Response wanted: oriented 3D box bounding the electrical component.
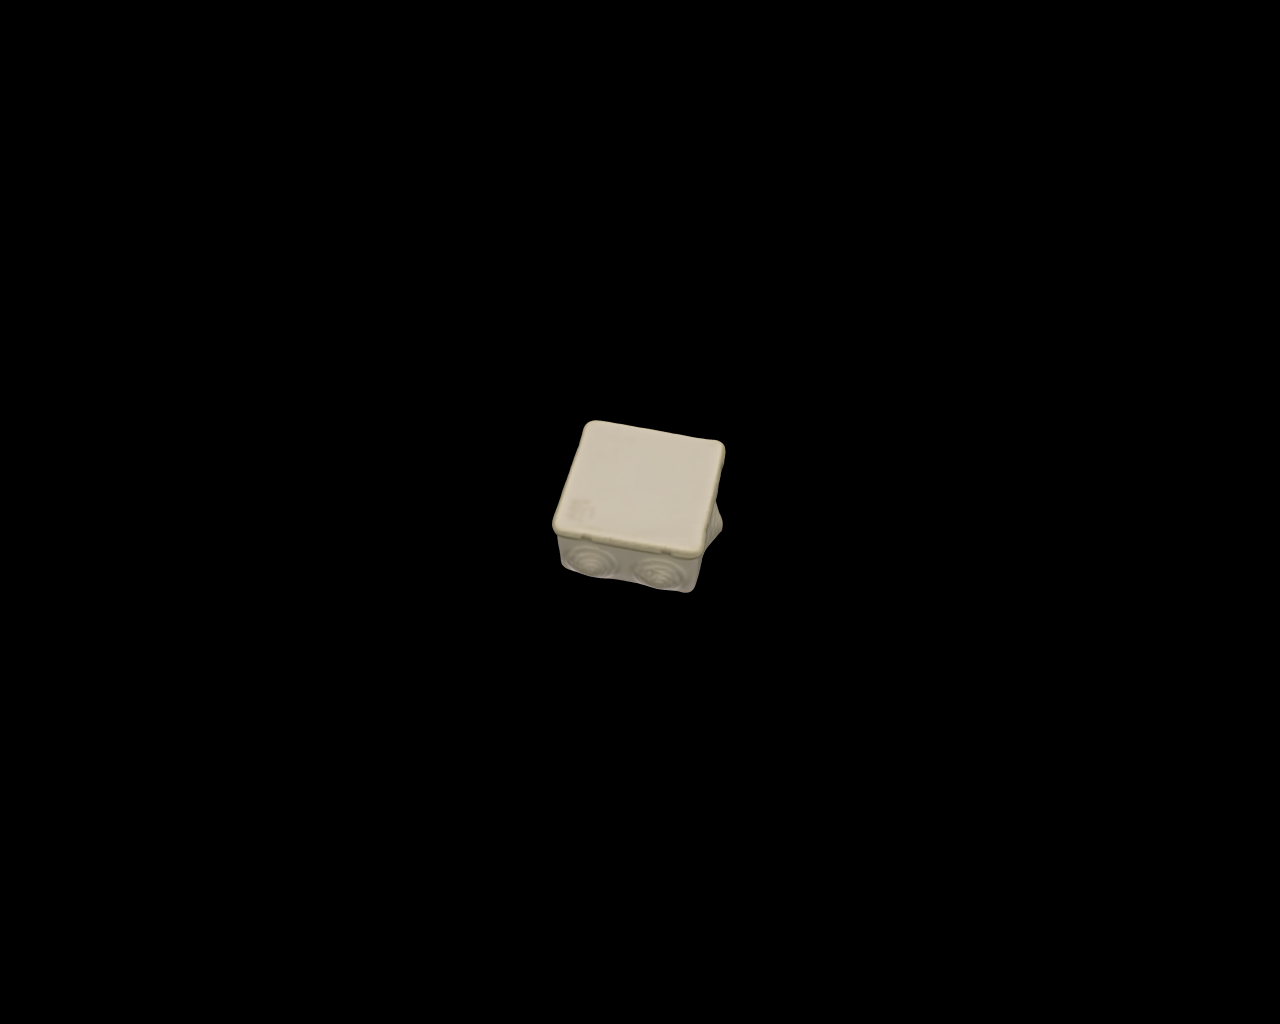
[{"bbox_3d":[0.001,-0.003,0.650,0.100,0.100,0.048,10,-36,8],"label":"electrical component"}]
